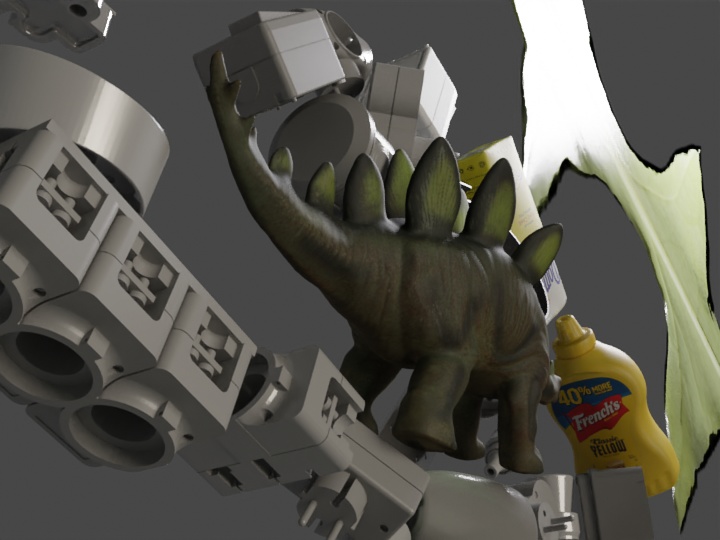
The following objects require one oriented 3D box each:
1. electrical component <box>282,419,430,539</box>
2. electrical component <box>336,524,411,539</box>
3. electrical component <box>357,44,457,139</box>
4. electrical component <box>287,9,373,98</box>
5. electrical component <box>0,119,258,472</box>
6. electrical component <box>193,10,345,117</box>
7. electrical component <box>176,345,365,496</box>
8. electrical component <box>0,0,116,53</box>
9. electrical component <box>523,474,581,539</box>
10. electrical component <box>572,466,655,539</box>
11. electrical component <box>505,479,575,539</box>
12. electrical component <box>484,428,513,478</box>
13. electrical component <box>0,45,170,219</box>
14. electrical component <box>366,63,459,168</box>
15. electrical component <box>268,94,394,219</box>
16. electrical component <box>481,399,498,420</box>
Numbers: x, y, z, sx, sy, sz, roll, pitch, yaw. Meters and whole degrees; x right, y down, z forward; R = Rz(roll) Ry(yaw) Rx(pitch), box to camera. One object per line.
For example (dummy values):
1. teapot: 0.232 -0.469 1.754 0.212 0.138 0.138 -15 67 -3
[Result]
1. electrical component: -0.013 0.131 0.631 0.083 0.047 0.075 37 34 0
2. electrical component: -0.001 0.186 0.660 0.043 0.043 0.081 64 30 -16
3. electrical component: 0.037 -0.127 0.880 0.061 0.062 0.096 54 34 -29
4. electrical component: -0.021 -0.149 0.801 0.077 0.044 0.079 9 52 -58
5. electrical component: -0.130 0.020 0.481 0.150 0.089 0.061 52 35 -32
6. electrical component: -0.058 -0.140 0.722 0.096 0.062 0.061 -38 108 -60
7. electrical component: -0.053 0.080 0.582 0.055 0.089 0.050 52 35 -32
8. electrical component: -0.161 -0.161 0.561 0.078 0.058 0.057 40 45 -44
9. electrical component: 0.167 0.209 0.937 0.045 0.045 0.055 28 51 -52
10. electrical component: 0.224 0.226 0.971 0.113 0.057 0.078 76 9 -66
11. electrical component: 0.133 0.205 0.850 0.138 0.074 0.052 -16 89 -61
12. electrical component: 0.119 0.154 0.896 0.061 0.035 0.035 -35 105 -57
13. electrical component: -0.140 -0.059 0.505 0.099 0.099 0.064 41 48 -43
14. electrical component: 0.036 -0.081 0.796 0.052 0.074 0.138 97 3 -82
15. electrical component: -0.019 -0.076 0.739 0.051 0.080 0.080 40 42 -52
16. electrical component: 0.114 0.089 0.912 0.043 0.043 0.081 67 29 -10
